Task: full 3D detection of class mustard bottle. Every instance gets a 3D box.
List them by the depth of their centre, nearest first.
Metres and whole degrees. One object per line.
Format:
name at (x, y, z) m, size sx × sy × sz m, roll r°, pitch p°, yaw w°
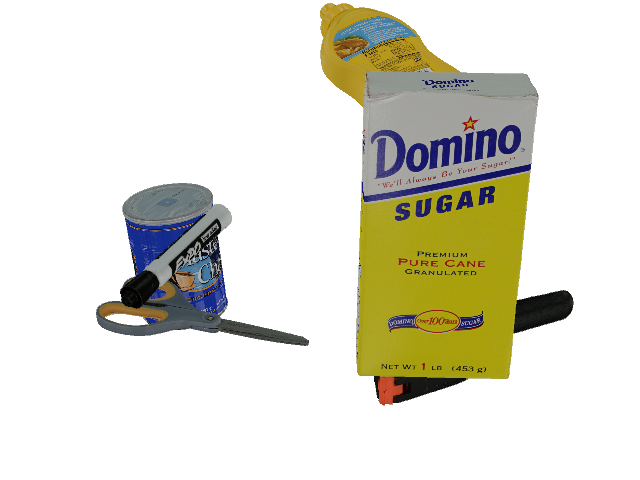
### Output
mustard bottle at (0.055, -0.164, 0.990) m, size 0.096 × 0.058 × 0.192 m, roll -24°, pitch 52°, yaw -20°

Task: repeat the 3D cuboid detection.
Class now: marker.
marker at (-0.102, 0.011, 0.759) m, size 0.020 × 0.020 × 0.121 m, roll 0°, pitch 30°, yaw 33°

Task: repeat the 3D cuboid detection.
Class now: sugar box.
sugar box at (0.068, -0.006, 0.610) m, size 0.093 × 0.176 × 0.048 m, roll 0°, pitch 27°, yaw 1°

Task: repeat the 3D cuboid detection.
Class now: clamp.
clamp at (0.097, 0.070, 0.909) m, size 0.165 × 0.036 × 0.209 m, roll 20°, pitch 35°, yaw 33°

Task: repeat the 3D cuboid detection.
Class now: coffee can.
coffee can at (-0.166, 0.017, 1.233) m, size 0.103 × 0.140 × 0.103 m, roll -5°, pitch 26°, yaw 2°

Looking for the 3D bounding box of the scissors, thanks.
scissors at (-0.113, 0.067, 1.030) m, size 0.201 × 0.016 × 0.096 m, roll 3°, pitch 33°, yaw -4°
